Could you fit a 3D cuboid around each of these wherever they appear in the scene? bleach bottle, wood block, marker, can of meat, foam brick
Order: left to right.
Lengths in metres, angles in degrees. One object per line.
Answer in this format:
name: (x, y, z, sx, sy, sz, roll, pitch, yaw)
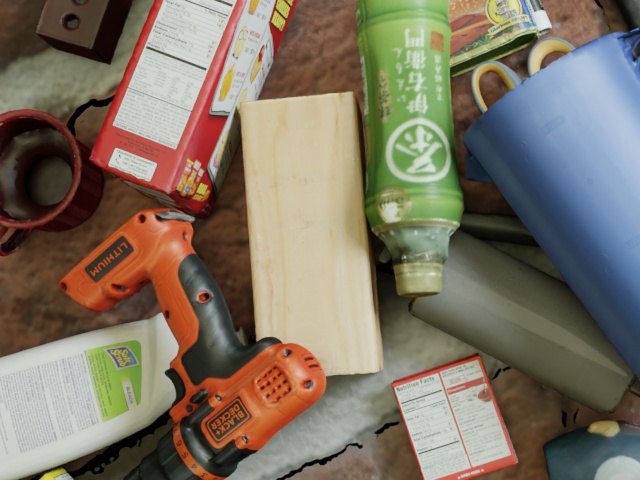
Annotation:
foam brick: (-0.190, -0.192, 0.877, 0.053, 0.051, 0.078, 17, 86, 7)
bleach bottle: (-0.176, 0.124, 0.839, 0.251, 0.068, 0.102, -16, 87, 1)
wood block: (-0.005, 0.001, 0.818, 0.090, 0.091, 0.206, -5, 83, 6)
can of meat: (0.112, -0.179, 0.838, 0.102, 0.057, 0.084, -21, 86, 13)
marker: (0.156, -0.222, 0.860, 0.020, 0.020, 0.121, -21, 82, 3)

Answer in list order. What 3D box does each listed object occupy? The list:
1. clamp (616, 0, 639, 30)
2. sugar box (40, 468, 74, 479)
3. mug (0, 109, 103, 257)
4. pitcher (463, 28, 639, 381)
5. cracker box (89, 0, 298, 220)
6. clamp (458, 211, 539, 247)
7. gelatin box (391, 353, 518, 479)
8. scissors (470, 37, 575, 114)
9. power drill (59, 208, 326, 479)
clamp: (0.287, -0.141, 0.828, 0.120, 0.039, 0.171, -1, 80, 10)
sugar box: (-0.180, 0.275, 0.831, 0.176, 0.048, 0.093, 45, 91, 10)
mug: (-0.228, -0.040, 0.849, 0.093, 0.081, 0.117, 25, 87, 8)
pitcher: (0.221, -0.015, 0.718, 0.145, 0.149, 0.243, -30, 79, -13)
cracker box: (-0.088, -0.132, 0.804, 0.072, 0.164, 0.213, 21, 87, 5)
clamp: (0.208, -0.007, 0.824, 0.164, 0.036, 0.210, -41, 79, 1)
gelatin box: (0.103, 0.140, 0.823, 0.073, 0.030, 0.089, -19, 82, 5)
scissors: (0.201, -0.074, 0.810, 0.096, 0.016, 0.202, -44, 75, 0)
power drill: (-0.109, 0.086, 0.768, 0.185, 0.057, 0.188, -39, 75, 15)
